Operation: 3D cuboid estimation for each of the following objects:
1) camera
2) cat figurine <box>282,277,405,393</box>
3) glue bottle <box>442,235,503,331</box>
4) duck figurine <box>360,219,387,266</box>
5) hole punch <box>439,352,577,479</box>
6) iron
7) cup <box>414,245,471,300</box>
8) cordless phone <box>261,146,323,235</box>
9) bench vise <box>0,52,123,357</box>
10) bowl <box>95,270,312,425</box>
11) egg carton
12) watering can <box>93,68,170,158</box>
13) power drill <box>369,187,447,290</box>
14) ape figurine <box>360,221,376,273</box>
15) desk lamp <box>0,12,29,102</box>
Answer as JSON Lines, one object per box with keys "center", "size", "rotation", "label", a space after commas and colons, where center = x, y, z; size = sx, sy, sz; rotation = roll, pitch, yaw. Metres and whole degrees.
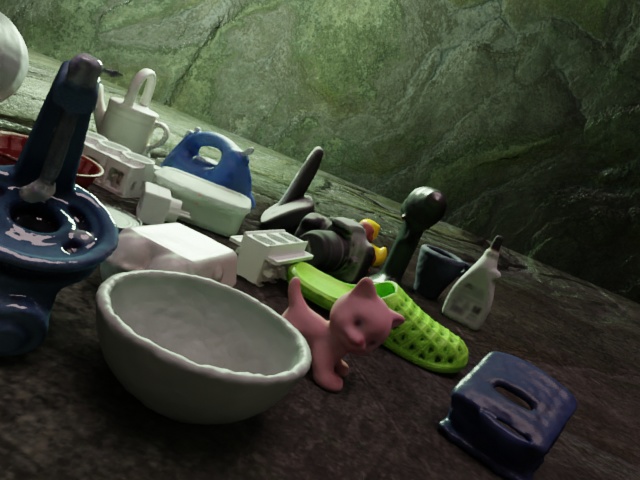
{"center": [0.009, 0.003, 0.978], "size": [0.142, 0.101, 0.137], "rotation": [30, 13, 29], "label": "camera"}
{"center": [0.016, 0.083, 0.585], "size": [0.127, 0.118, 0.067], "rotation": [25, 11, 7], "label": "cat figurine"}
{"center": [0.288, 0.072, 1.030], "size": [0.078, 0.173, 0.037], "rotation": [27, 12, 20], "label": "glue bottle"}
{"center": [0.098, 0.001, 1.203], "size": [0.104, 0.086, 0.077], "rotation": [23, 11, -1], "label": "duck figurine"}
{"center": [0.192, 0.175, 0.579], "size": [0.108, 0.091, 0.101], "rotation": [30, 13, 30], "label": "hole punch"}
{"center": [-0.227, -0.153, 1.126], "size": [0.257, 0.141, 0.119], "rotation": [31, 14, 34], "label": "iron"}
{"center": [0.235, 0.071, 1.128], "size": [0.118, 0.095, 0.091], "rotation": [18, 12, -24], "label": "cup"}
{"center": [-0.043, -0.097, 1.121], "size": [0.094, 0.185, 0.147], "rotation": [21, 12, -10], "label": "cordless phone"}
{"center": [-0.229, -0.049, 0.448], "size": [0.122, 0.220, 0.206], "rotation": [10, 17, -48], "label": "bench vise"}
{"center": [-0.095, 0.091, 0.442], "size": [0.167, 0.075, 0.167], "rotation": [22, 11, -4], "label": "bowl"}
{"center": [-0.155, 0.031, 0.609], "size": [0.107, 0.069, 0.151], "rotation": [26, 12, 13], "label": "egg carton"}
{"center": [-0.381, -0.251, 1.139], "size": [0.173, 0.194, 0.100], "rotation": [19, 12, -20], "label": "watering can"}
{"center": [0.155, 0.003, 0.996], "size": [0.075, 0.208, 0.230], "rotation": [23, 11, 0], "label": "power drill"}
{"center": [0.076, 0.009, 1.108], "size": [0.076, 0.092, 0.077], "rotation": [17, 13, -27], "label": "ape figurine"}
{"center": [-0.419, -0.166, 0.628], "size": [0.118, 0.213, 0.203], "rotation": [20, 12, -16], "label": "desk lamp"}
